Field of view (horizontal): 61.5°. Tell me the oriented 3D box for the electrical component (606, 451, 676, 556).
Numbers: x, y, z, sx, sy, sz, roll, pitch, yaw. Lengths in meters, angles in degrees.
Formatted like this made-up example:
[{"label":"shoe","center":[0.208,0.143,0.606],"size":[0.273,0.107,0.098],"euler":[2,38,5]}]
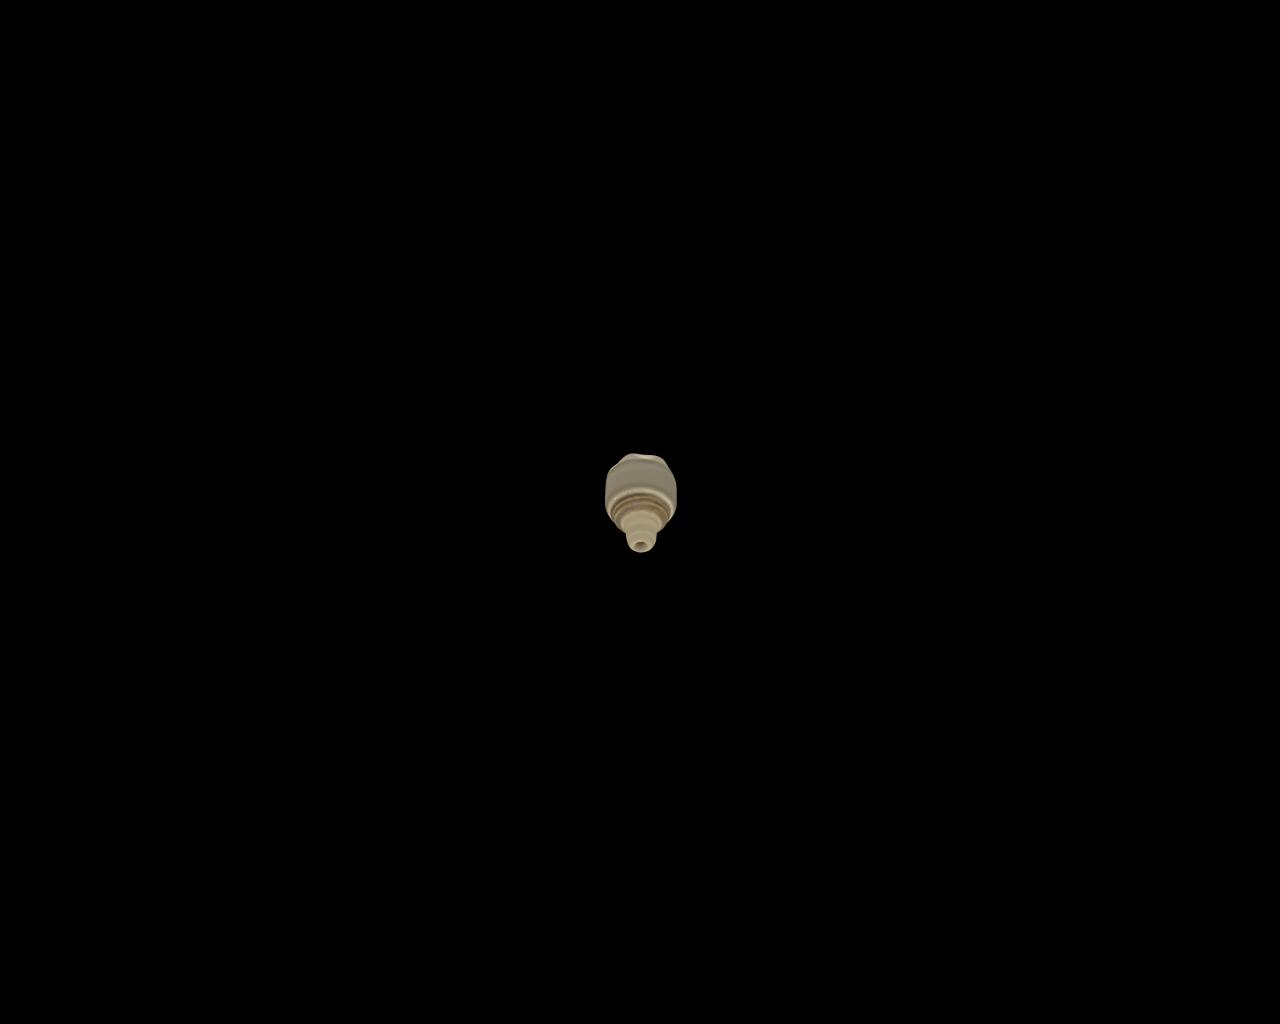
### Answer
[{"label":"electrical component","center":[0.001,-0.003,0.650],"size":[0.043,0.062,0.043],"euler":[0,-40,0]}]
